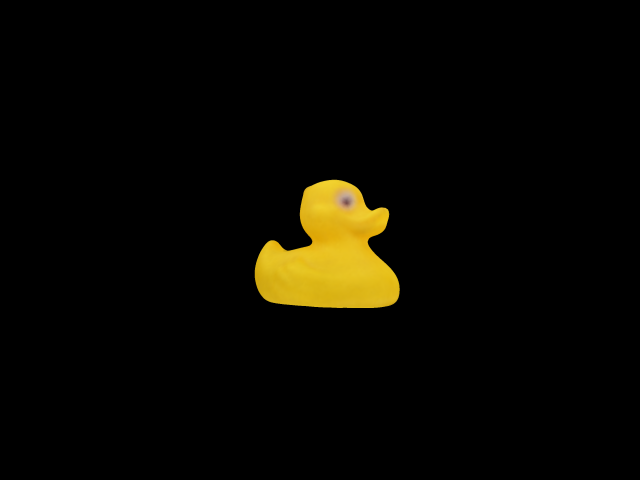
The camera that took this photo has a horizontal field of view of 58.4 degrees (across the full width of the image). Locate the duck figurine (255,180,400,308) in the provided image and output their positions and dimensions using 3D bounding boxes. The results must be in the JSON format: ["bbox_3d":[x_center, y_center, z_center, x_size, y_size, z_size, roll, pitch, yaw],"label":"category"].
[{"bbox_3d":[0.004,0.001,0.400,0.104,0.086,0.078,0,0,25],"label":"duck figurine"}]
